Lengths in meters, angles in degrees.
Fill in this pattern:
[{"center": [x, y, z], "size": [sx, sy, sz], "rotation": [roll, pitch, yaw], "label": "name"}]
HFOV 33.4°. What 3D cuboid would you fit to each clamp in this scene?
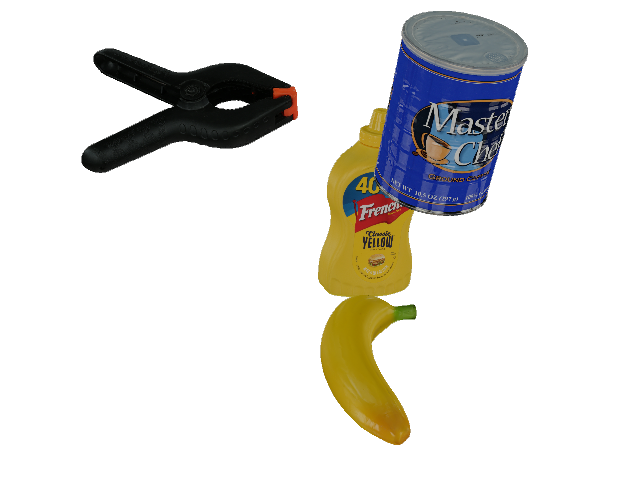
[{"center": [-0.106, -0.113, 0.844], "size": [0.171, 0.120, 0.039], "rotation": [-8, -29, -8], "label": "clamp"}]

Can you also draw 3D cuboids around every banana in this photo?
[{"center": [0.033, 0.082, 0.773], "size": [0.069, 0.037, 0.197], "rotation": [2, 23, 6], "label": "banana"}]

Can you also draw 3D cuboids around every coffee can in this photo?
[{"center": [0.107, -0.107, 0.896], "size": [0.102, 0.140, 0.103], "rotation": [6, 36, -5], "label": "coffee can"}]

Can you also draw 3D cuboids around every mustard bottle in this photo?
[{"center": [0.053, -0.039, 1.081], "size": [0.096, 0.192, 0.058], "rotation": [-2, 22, -19], "label": "mustard bottle"}]
